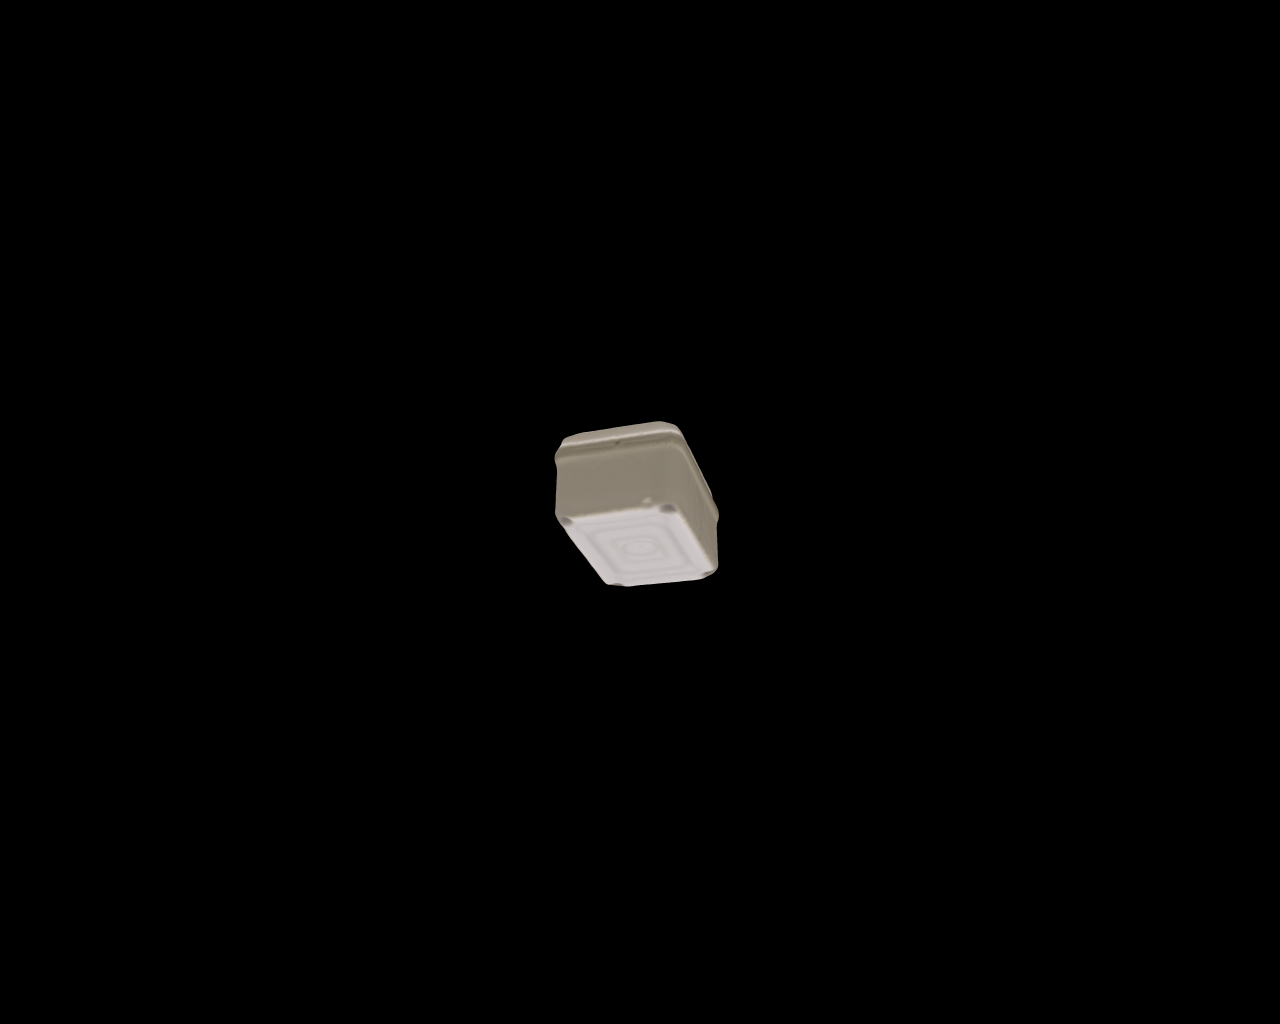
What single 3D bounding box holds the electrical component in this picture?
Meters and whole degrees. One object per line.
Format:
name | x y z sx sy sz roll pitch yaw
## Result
electrical component | 0.001 -0.003 0.650 0.078 0.057 0.113 -7 -27 14
